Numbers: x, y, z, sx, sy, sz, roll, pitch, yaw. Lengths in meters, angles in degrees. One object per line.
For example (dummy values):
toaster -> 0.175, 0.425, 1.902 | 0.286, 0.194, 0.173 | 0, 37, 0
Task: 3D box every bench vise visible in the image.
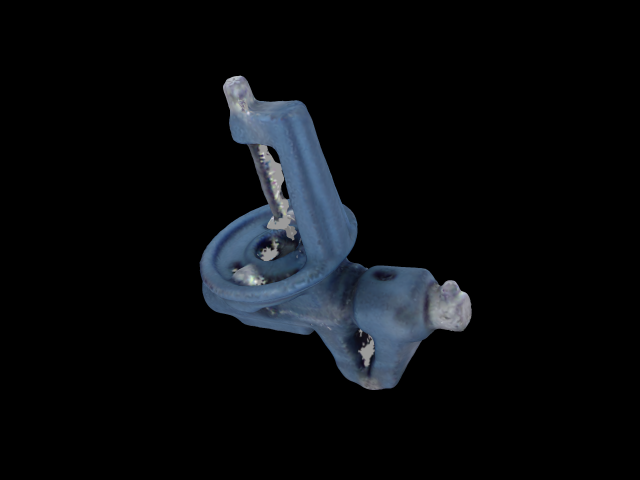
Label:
bench vise -> 0.006, -0.006, 0.409 | 0.207, 0.220, 0.121 | 5, 41, 6
